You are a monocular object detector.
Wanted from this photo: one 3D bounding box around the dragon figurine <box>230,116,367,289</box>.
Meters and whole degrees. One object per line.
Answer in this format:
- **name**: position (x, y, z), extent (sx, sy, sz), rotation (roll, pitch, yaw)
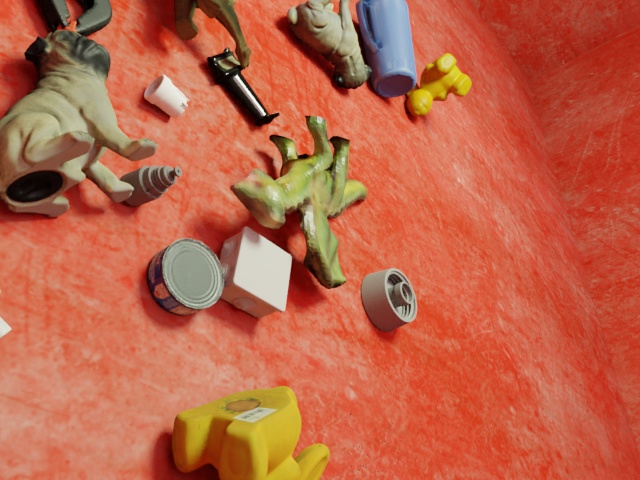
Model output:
- **dragon figurine**: position (0.002, -0.041, 0.814), extent (0.121, 0.247, 0.406), rotation (-11, -21, 28)
